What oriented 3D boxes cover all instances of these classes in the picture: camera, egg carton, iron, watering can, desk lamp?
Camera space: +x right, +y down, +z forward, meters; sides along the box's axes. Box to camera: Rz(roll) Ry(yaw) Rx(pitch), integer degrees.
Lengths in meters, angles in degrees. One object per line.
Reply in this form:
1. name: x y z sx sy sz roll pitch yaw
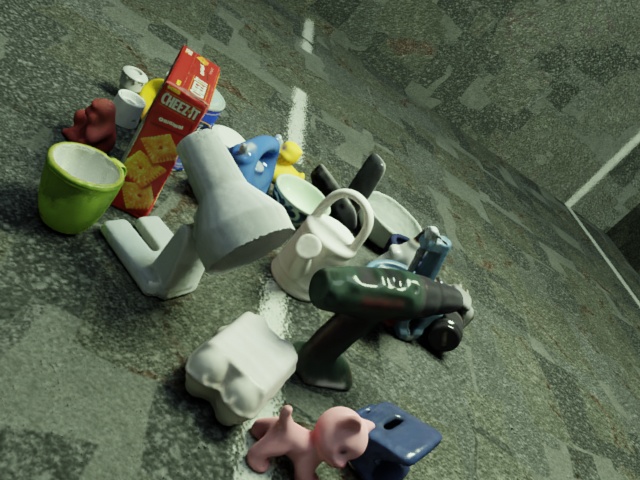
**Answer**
1. camera: 0.232 0.138 1.102 0.143 0.100 0.137 36 27 -6
2. egg carton: -0.094 0.153 0.702 0.107 0.069 0.150 42 27 5
3. iron: -0.123 -0.139 1.037 0.118 0.141 0.259 40 27 2
4. watering can: 0.010 0.005 0.924 0.101 0.194 0.173 34 27 -9
5. desk lamp: -0.156 -0.019 0.731 0.203 0.213 0.118 48 28 17

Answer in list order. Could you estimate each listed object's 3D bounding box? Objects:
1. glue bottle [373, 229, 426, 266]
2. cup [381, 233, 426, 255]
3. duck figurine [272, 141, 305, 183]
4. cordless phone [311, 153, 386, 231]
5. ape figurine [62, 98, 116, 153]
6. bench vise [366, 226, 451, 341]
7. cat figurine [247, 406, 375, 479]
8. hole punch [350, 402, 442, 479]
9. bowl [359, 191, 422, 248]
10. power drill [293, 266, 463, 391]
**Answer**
1. glue bottle: 0.141 0.042 1.055 0.078 0.173 0.037 24 30 -27
2. cup: 0.163 0.052 1.153 0.118 0.095 0.091 21 32 -32
3. duck figurine: -0.069 -0.164 1.206 0.104 0.086 0.077 36 27 -6
4. cordless phone: 0.056 -0.122 1.188 0.094 0.185 0.147 4 43 -49
5. ape figurine: -0.342 -0.178 0.875 0.076 0.092 0.077 24 30 -28
6. bench vise: 0.164 0.067 0.993 0.208 0.219 0.121 7 41 -47
7. cat figurine: -0.002 0.223 0.656 0.128 0.117 0.067 28 28 -20
8. hole punch: 0.088 0.258 0.745 0.101 0.091 0.109 51 29 22
9. bowl: 0.146 -0.029 1.281 0.168 0.074 0.167 30 28 -18
10. power drill: 0.062 0.117 0.799 0.230 0.208 0.075 19 33 -35
